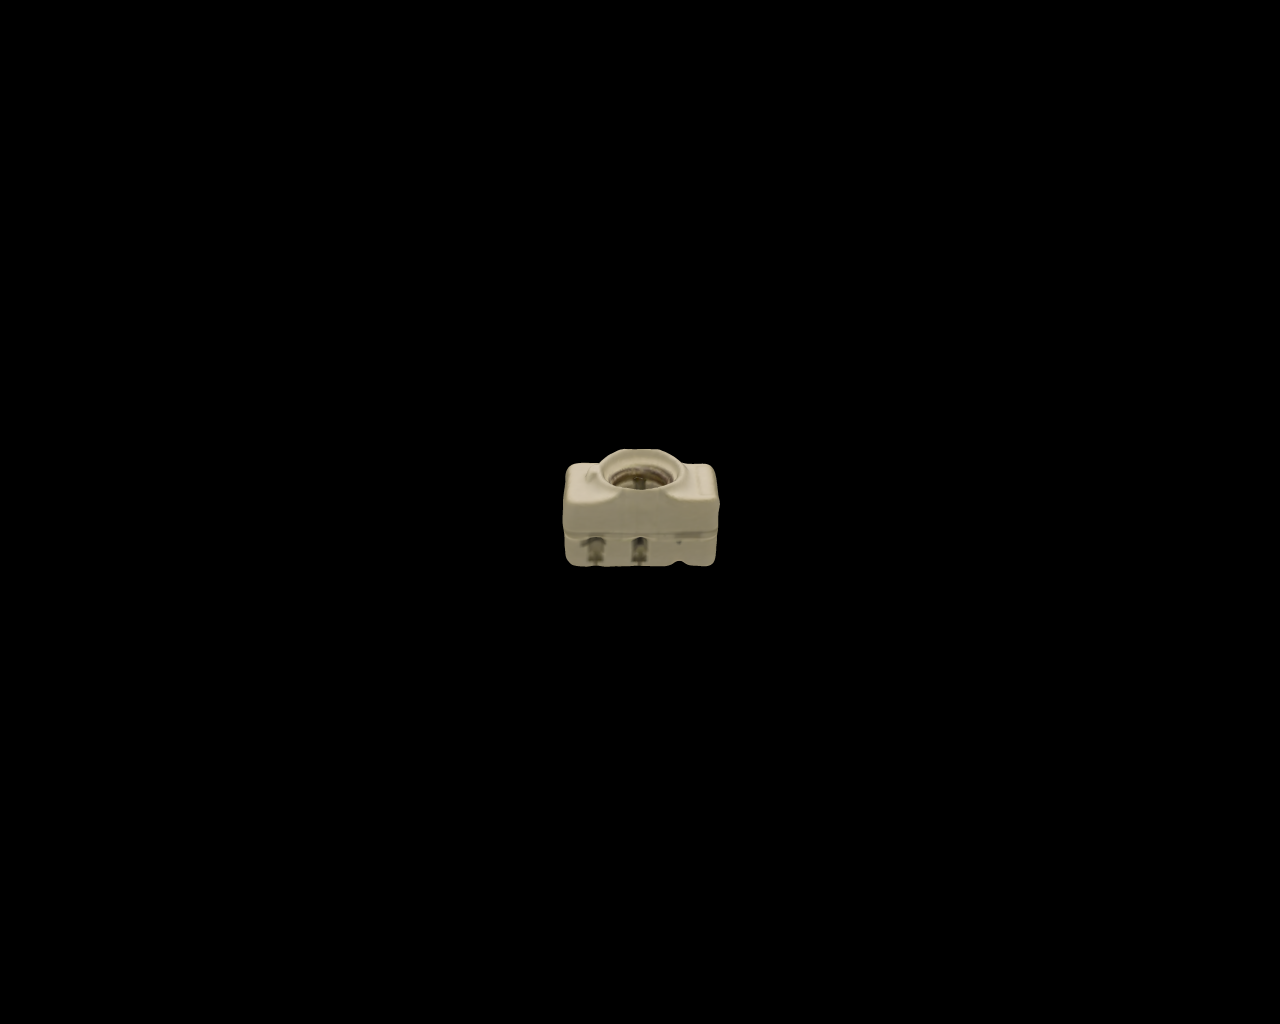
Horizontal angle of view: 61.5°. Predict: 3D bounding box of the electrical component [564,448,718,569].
[{"bbox_3d":[0.001,-0.003,0.650,0.089,0.055,0.050,0,32,0],"label":"electrical component"}]
